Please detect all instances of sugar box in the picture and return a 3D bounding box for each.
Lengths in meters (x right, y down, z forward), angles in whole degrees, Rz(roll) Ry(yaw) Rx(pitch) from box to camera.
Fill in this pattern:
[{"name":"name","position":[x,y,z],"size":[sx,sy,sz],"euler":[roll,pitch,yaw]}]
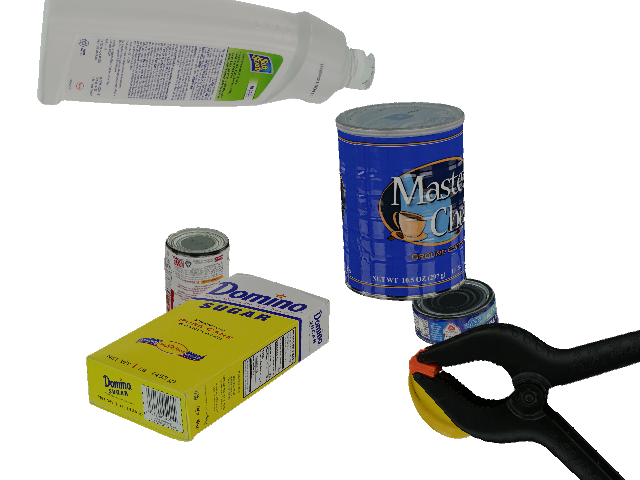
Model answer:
[{"name":"sugar box","position":[-0.078,0.080,0.791],"size":[0.093,0.048,0.175],"euler":[15,29,29]}]

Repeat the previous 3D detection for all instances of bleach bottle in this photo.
[{"name":"bleach bottle","position":[-0.084,-0.139,0.815],"size":[0.250,0.068,0.103],"euler":[5,-33,-15]}]

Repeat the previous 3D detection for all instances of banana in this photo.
[{"name":"banana","position":[0.140,0.185,1.271],"size":[0.069,0.037,0.198],"euler":[10,21,-19]}]

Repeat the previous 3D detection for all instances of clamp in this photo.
[{"name":"clamp","position":[0.142,0.110,0.695],"size":[0.172,0.120,0.039],"euler":[4,-1,20]}]

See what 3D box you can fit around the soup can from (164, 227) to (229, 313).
[{"name":"soup can","position":[-0.130,0.045,1.131],"size":[0.068,0.102,0.068],"euler":[2,24,-1]}]

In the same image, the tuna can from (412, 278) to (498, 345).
[{"name":"tuna can","position":[0.137,0.072,1.085],"size":[0.086,0.034,0.086],"euler":[-9,24,4]}]

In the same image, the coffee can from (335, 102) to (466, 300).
[{"name":"coffee can","position":[0.067,-0.034,0.872],"size":[0.103,0.140,0.103],"euler":[-3,18,1]}]
